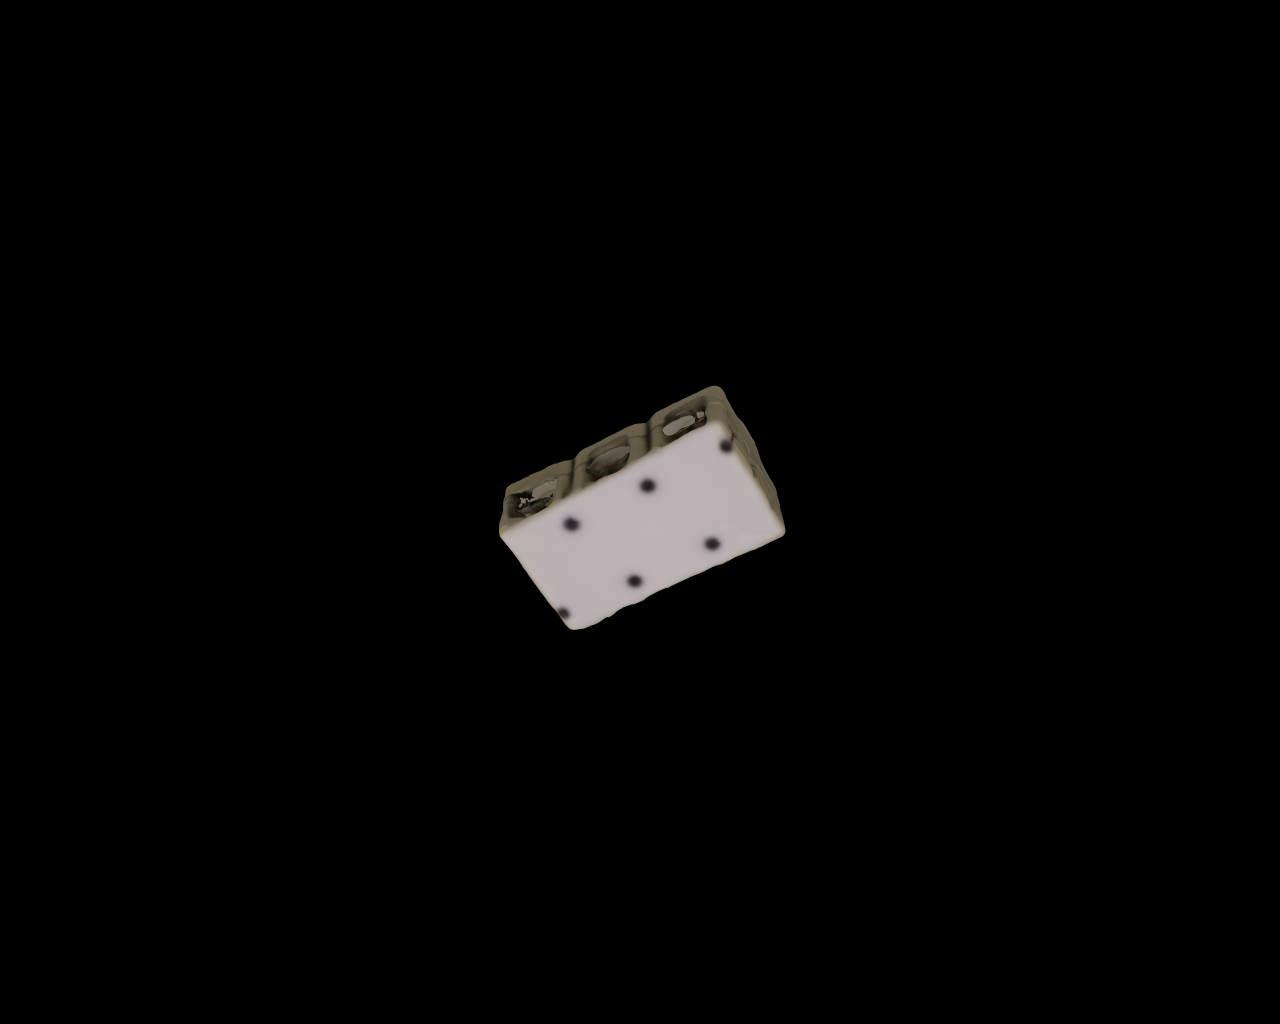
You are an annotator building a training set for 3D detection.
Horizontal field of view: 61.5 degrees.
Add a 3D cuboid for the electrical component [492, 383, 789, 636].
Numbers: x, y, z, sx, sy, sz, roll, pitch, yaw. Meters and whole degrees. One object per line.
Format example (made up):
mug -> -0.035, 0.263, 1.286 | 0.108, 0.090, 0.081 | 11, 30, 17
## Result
electrical component -> 0.001, -0.003, 0.650 | 0.150, 0.089, 0.062 | -25, 27, 14
